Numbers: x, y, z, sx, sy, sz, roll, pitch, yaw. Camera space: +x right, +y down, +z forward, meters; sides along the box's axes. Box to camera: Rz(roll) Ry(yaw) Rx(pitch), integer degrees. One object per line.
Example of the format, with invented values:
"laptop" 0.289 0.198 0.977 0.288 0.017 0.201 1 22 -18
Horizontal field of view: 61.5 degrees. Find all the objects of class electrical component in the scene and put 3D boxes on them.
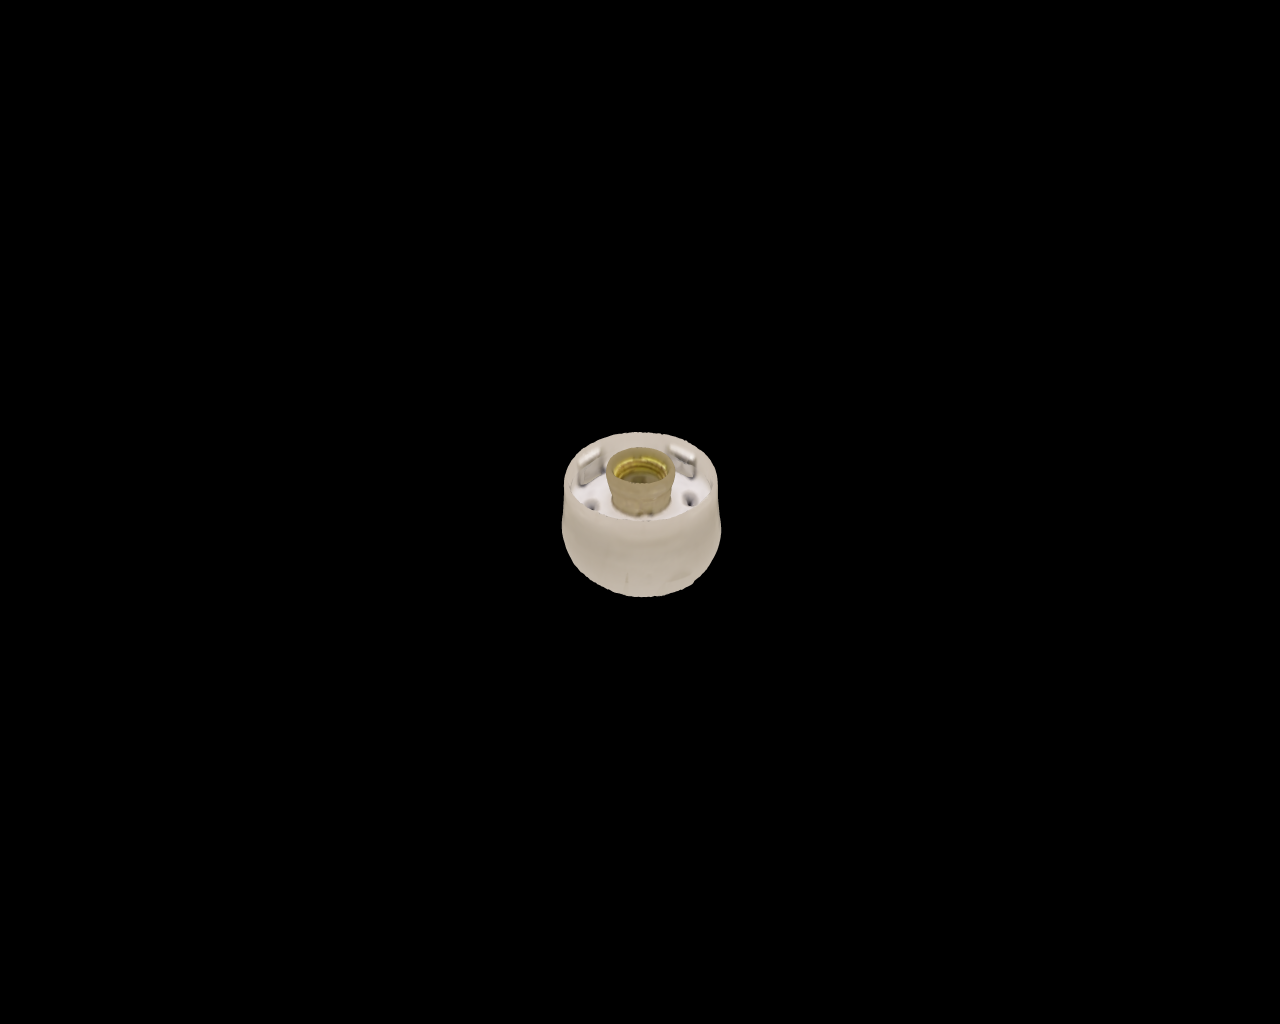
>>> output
"electrical component" 0.001 -0.003 0.650 0.099 0.064 0.099 0 39 0
